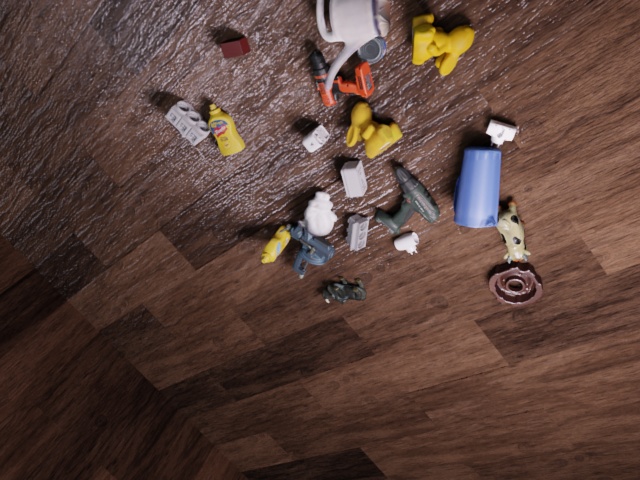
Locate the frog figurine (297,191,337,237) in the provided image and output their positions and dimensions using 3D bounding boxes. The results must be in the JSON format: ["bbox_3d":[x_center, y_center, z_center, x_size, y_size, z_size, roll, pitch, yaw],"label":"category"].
[{"bbox_3d":[0.006,-0.096,1.900,0.137,0.125,0.156,15,125,-28],"label":"frog figurine"}]

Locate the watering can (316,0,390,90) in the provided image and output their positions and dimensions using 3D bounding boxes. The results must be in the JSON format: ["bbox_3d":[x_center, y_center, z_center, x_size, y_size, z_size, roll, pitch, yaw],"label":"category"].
[{"bbox_3d":[0.096,-0.616,1.494,0.224,0.105,0.344,3,104,24],"label":"watering can"}]
